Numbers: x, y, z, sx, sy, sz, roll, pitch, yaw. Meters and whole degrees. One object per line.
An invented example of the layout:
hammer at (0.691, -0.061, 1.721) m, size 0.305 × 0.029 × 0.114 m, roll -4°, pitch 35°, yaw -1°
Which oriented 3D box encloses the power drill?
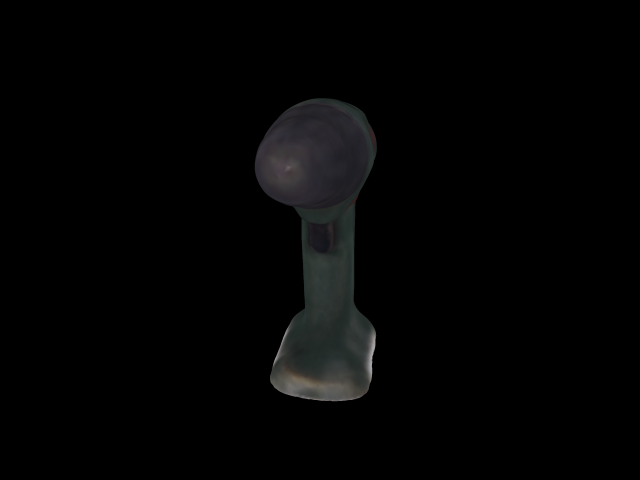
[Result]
power drill at (0.004, 0.001, 0.400) m, size 0.075 × 0.208 × 0.229 m, roll 3°, pitch 26°, yaw 7°
